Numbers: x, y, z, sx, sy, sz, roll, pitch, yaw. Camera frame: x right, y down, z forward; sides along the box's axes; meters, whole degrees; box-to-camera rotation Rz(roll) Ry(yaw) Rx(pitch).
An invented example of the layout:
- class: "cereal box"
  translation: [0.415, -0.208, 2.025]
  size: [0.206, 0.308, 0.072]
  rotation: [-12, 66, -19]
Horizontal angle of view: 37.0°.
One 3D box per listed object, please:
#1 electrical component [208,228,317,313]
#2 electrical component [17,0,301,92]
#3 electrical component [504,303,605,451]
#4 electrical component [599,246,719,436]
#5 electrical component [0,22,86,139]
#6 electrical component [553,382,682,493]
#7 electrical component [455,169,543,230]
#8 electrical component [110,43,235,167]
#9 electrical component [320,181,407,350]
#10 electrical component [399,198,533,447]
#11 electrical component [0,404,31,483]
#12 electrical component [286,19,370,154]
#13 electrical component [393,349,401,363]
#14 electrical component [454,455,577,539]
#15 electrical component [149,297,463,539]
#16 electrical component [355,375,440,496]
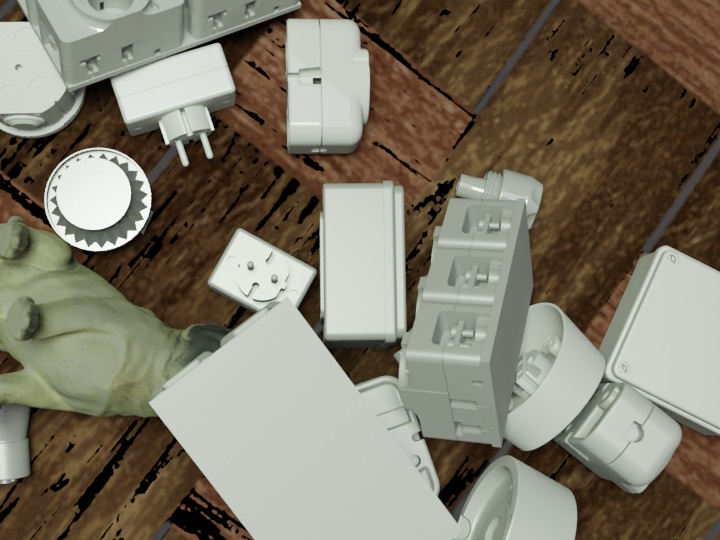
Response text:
- class: "electrical component"
  translation: [-0.070, 0.005, 0.769]
  size: [0.066, 0.076, 0.047]
  rotation: [29, 82, -1]
- class: "electrical component"
  translation: [-0.145, -0.215, 0.765]
  size: [0.186, 0.060, 0.105]
  rotation: [-26, 71, -21]
- class: "electrical component"
  translation: [0.125, 0.077, 0.770]
  size: [0.064, 0.099, 0.099]
  rotation: [41, 81, -6]
- class: "electrical component"
  translation: [0.245, 0.055, 0.802]
  size: [0.109, 0.056, 0.108]
  rotation: [27, 81, -2]
- class: "electrical component"
  translation: [-0.244, -0.140, 0.784]
  size: [0.080, 0.051, 0.080]
  rotation: [1, 83, -5]
- class: "electrical component"
  translation: [0.186, 0.119, 0.769]
  size: [0.059, 0.095, 0.053]
  rotation: [39, 81, 0]
- class: "electrical component"
  translation: [0.103, -0.056, 0.810]
  size: [0.062, 0.043, 0.043]
  rotation: [16, 82, -1]
- class: "electrical component"
  translation: [-0.131, -0.115, 0.794]
  size: [0.083, 0.047, 0.075]
  rotation: [-18, 87, -8]
- class: "electrical component"
  translation: [0.000, 0.000, 0.761]
  size: [0.056, 0.108, 0.108]
  rotation: [-1, 83, -2]
- class: "electrical component"
  translation: [0.075, 0.032, 0.737]
  size: [0.062, 0.089, 0.150]
  rotation: [3, 46, 17]
- class: "electrical component"
  translation: [-0.252, 0.117, 0.757]
  size: [0.044, 0.044, 0.065]
  rotation: [-3, 88, -6]
- class: "electrical component"
  translation: [-0.025, -0.136, 0.803]
  size: [0.059, 0.053, 0.095]
  rotation: [-1, 83, -5]
- class: "electrical component"
  translation: [0.047, 0.084, 0.792]
  size: [0.035, 0.035, 0.061]
  rotation: [-35, 85, -8]
- class: "electrical component"
  translation: [0.111, 0.191, 0.750]
  size: [0.060, 0.108, 0.108]
  rotation: [24, 81, -8]
- class: "electrical component"
  translation: [-0.037, 0.123, 0.692]
  size: [0.105, 0.060, 0.186]
  rotation: [-37, 96, -10]
- class: "electrical component"
  translation: [0.016, 0.126, 0.771]
  size: [0.054, 0.059, 0.095]
  rotation: [-19, 85, -7]
